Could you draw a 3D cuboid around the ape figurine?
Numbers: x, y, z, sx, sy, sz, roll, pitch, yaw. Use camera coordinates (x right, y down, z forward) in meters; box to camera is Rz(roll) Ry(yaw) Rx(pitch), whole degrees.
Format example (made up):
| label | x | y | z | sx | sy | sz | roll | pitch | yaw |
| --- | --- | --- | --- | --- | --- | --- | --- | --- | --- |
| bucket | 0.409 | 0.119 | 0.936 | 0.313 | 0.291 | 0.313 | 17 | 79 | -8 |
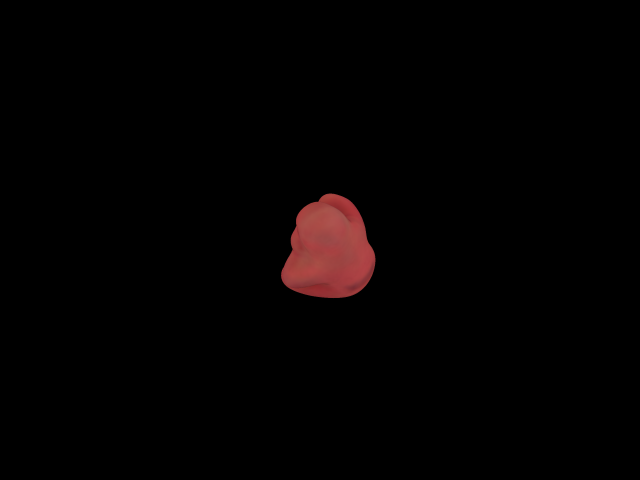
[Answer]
| label | x | y | z | sx | sy | sz | roll | pitch | yaw |
| --- | --- | --- | --- | --- | --- | --- | --- | --- | --- |
| ape figurine | 0.004 | 0.001 | 0.400 | 0.078 | 0.092 | 0.076 | -41 | 74 | -14 |
